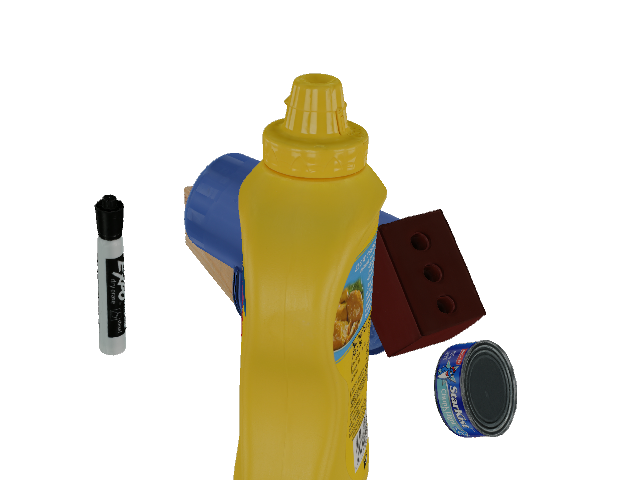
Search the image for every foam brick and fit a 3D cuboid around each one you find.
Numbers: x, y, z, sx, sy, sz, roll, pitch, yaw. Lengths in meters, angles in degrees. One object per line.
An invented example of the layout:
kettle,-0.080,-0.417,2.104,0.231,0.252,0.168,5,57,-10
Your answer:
foam brick,0.062,0.029,0.697,0.052,0.078,0.051,-15,-14,-30

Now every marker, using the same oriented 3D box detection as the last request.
marker,-0.142,0.024,0.724,0.020,0.121,0.020,4,30,-3

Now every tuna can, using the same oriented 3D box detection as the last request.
tuna can,0.139,0.133,0.956,0.034,0.086,0.085,-12,-8,41

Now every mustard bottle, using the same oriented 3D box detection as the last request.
mustard bottle,-0.005,0.026,0.441,0.058,0.192,0.096,8,25,11

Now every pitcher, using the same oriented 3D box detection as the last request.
pitcher,-0.021,0.012,1.057,0.243,0.145,0.149,27,28,27

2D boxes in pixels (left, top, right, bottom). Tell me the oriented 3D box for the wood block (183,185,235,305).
wood block,-0.099,0.001,1.357,0.090,0.090,0.206,-9,26,-23
